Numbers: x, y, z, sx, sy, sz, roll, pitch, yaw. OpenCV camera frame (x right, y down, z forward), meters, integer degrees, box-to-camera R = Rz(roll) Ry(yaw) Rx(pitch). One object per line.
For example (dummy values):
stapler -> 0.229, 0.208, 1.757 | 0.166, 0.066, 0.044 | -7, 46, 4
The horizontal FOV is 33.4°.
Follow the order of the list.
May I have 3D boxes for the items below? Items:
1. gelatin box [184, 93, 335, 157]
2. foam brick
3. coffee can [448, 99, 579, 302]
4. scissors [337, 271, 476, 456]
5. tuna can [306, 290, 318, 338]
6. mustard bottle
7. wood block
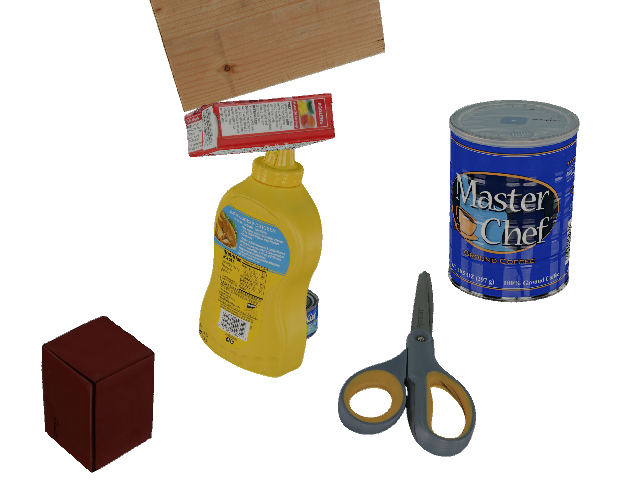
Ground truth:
gelatin box -> -0.039, -0.071, 0.658 | 0.073, 0.030, 0.089 | -7, 3, -17
foam brick -> -0.145, 0.099, 0.695 | 0.053, 0.078, 0.051 | 31, 40, 31
coffee can -> 0.157, -0.034, 0.882 | 0.103, 0.140, 0.103 | -2, 24, 1
scissors -> 0.051, 0.076, 0.732 | 0.096, 0.016, 0.202 | 0, 30, -9
tuna can -> -0.045, 0.074, 1.075 | 0.086, 0.034, 0.086 | 1, 18, 0
mustard bottle -> -0.045, 0.009, 0.868 | 0.096, 0.192, 0.058 | 25, 26, 33
wood block -> -0.051, -0.211, 1.035 | 0.206, 0.090, 0.091 | -17, -43, -5
